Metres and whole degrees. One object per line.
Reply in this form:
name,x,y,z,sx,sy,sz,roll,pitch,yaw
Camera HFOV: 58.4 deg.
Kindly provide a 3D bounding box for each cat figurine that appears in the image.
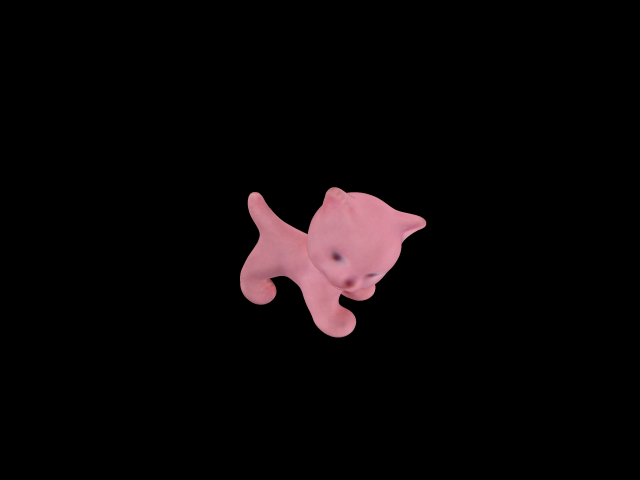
cat figurine,0.004,0.001,0.400,0.127,0.118,0.067,19,46,19
